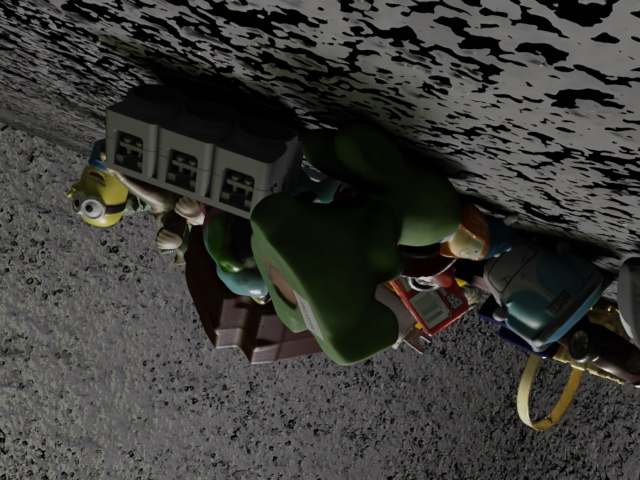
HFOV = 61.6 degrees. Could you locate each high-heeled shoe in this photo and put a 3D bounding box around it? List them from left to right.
[{"bbox_3d":[0.333,0.054,0.549,0.248,0.086,0.145,43,-162,-31],"label":"high-heeled shoe"}]

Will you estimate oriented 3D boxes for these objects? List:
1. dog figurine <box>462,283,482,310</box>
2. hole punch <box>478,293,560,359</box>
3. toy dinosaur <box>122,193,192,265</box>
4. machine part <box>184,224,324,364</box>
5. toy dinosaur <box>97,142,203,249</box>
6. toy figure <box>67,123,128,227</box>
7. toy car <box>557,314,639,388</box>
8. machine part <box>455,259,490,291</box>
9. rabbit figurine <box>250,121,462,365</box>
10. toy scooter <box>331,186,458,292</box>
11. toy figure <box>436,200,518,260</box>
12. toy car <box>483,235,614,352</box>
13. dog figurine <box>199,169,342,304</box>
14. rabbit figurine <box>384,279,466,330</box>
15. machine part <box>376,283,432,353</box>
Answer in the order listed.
[{"bbox_3d":[0.308,0.098,1.128,0.172,0.121,0.190,-14,173,-24],"label":"dog figurine"},{"bbox_3d":[0.335,0.112,0.867,0.092,0.115,0.142,34,172,-33],"label":"hole punch"},{"bbox_3d":[-0.249,-0.066,0.973,0.131,0.192,0.405,-29,-156,-32],"label":"toy dinosaur"},{"bbox_3d":[-0.048,0.040,0.644,0.201,0.087,0.202,-4,-141,-28],"label":"machine part"},{"bbox_3d":[-0.132,-0.043,0.815,0.470,0.105,0.199,30,-157,-48],"label":"toy dinosaur"},{"bbox_3d":[-0.364,-0.110,0.934,0.082,0.180,0.089,21,-179,40],"label":"toy figure"},{"bbox_3d":[0.308,0.113,0.639,0.089,0.053,0.202,20,-174,-6],"label":"toy car"},{"bbox_3d":[0.269,0.052,0.775,0.179,0.056,0.179,22,176,1],"label":"machine part"},{"bbox_3d":[0.032,-0.015,0.429,0.121,0.170,0.159,11,128,62],"label":"rabbit figurine"},{"bbox_3d":[0.104,-0.007,0.593,0.184,0.075,0.135,35,150,-20],"label":"toy scooter"},{"bbox_3d":[0.115,-0.016,0.513,0.154,0.057,0.064,21,174,-3],"label":"toy figure"},{"bbox_3d":[0.231,0.043,0.577,0.103,0.109,0.161,43,-166,11],"label":"toy car"},{"bbox_3d":[-0.103,-0.047,0.568,0.219,0.108,0.191,25,-143,15],"label":"dog figurine"},{"bbox_3d":[0.177,0.089,0.980,0.122,0.173,0.162,23,-176,42],"label":"rabbit figurine"},{"bbox_3d":[0.083,0.102,0.907,0.243,0.079,0.079,36,-178,17],"label":"machine part"}]
